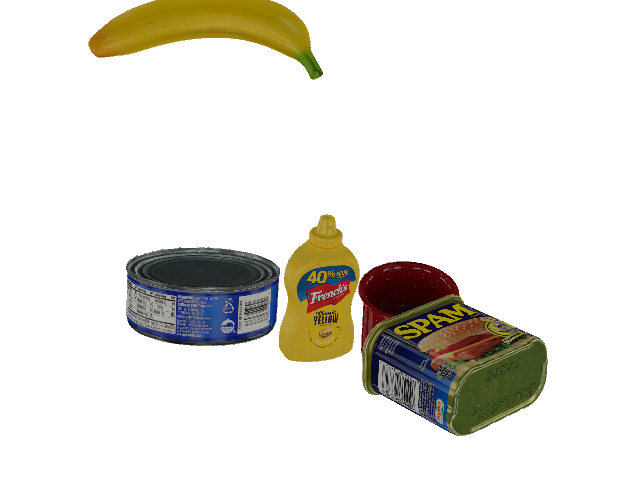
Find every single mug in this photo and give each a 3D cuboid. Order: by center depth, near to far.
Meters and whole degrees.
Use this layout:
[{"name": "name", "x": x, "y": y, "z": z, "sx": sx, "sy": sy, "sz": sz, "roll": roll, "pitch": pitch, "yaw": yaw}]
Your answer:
[{"name": "mug", "x": 0.080, "y": 0.085, "z": 0.994, "sx": 0.093, "sy": 0.081, "sz": 0.117, "roll": 1, "pitch": 34, "yaw": -1}]

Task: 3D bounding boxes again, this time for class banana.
[{"name": "banana", "x": -0.094, "y": -0.179, "z": 0.904, "sx": 0.198, "sy": 0.069, "sz": 0.037, "roll": 5, "pitch": -34, "yaw": 0}]

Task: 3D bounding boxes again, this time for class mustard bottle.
[{"name": "mustard bottle", "x": 0.001, "y": 0.058, "z": 1.347, "sx": 0.096, "sy": 0.192, "sz": 0.058, "roll": -5, "pitch": 26, "yaw": -20}]

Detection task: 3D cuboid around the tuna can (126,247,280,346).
[{"name": "tuna can", "x": -0.066, "y": 0.030, "z": 0.600, "sx": 0.086, "sy": 0.034, "sz": 0.086, "roll": 3, "pitch": 13, "yaw": -1}]

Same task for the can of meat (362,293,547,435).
[{"name": "can of meat", "x": 0.094, "y": 0.085, "z": 0.735, "sx": 0.101, "sy": 0.057, "sz": 0.084, "roll": -17, "pitch": 28, "yaw": -37}]
